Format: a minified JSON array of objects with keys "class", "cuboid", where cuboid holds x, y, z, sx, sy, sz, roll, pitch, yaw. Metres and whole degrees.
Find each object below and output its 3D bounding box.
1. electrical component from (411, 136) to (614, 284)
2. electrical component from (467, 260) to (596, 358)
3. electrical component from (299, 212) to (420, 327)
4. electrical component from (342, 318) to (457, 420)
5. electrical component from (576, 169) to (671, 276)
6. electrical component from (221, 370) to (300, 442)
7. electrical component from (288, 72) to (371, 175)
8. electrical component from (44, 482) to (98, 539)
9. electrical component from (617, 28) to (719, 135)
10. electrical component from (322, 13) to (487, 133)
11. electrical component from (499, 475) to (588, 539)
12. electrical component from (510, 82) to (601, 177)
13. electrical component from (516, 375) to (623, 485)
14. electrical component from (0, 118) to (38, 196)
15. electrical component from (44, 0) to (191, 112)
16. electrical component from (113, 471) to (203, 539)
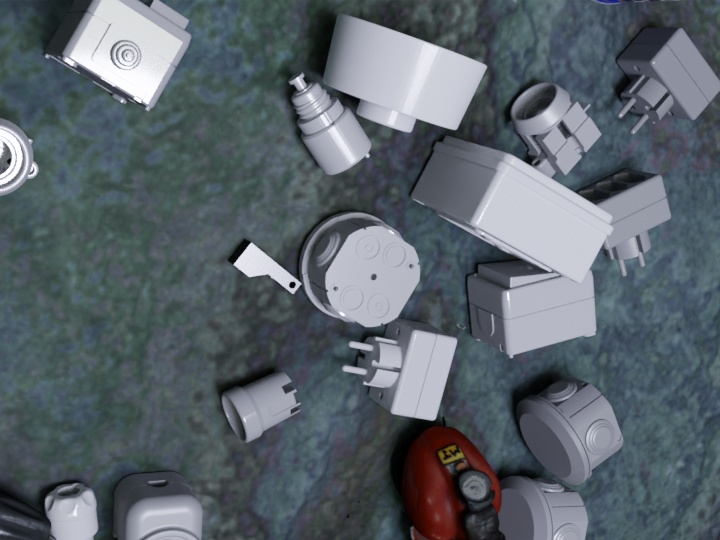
[{"class":"electrical component","cuboid":[0.110,-0.045,0.790,0.109,0.109,0.056,27,93,-26]},{"class":"electrical component","cuboid":[0.140,0.022,0.844,0.096,0.062,0.061,-13,107,-21]},{"class":"electrical component","cuboid":[0.000,0.000,0.784,0.080,0.051,0.080,-5,104,-22]},{"class":"electrical component","cuboid":[0.023,0.071,0.813,0.077,0.047,0.065,13,96,-25]},{"class":"electrical component","cuboid":[0.213,-0.033,0.871,0.066,0.047,0.076,-25,110,-16]},{"class":"electrical component","cuboid":[-0.072,0.098,0.782,0.046,0.040,0.040,-24,110,-23]},{"class":"electrical component","cuboid":[-0.025,-0.103,0.756,0.040,0.040,0.078,-39,113,-11]},{"class":"electrical component","cuboid":[-0.199,0.181,0.747,0.035,0.035,0.061,-9,107,-22]},{"class":"electrical component","cuboid":[0.235,-0.143,0.856,0.076,0.047,0.066,-49,115,-7]},{"class":"electrical component","cuboid":[0.026,-0.129,0.738,0.108,0.108,0.060,14,102,-26]},{"class":"electrical component","cuboid":[0.143,0.208,0.879,0.051,0.080,0.080,6,99,-30]},{"class":"electrical component","cuboid":[0.148,-0.111,0.828,0.066,0.048,0.055,-48,123,-7]},{"class":"electrical component","cuboid":[0.169,0.129,0.872,0.051,0.080,0.080,-31,112,-20]},{"class":"electrical component","cuboid":[-0.229,-0.072,0.665,0.066,0.055,0.048,24,91,-26]},{"class":"electrical component","cuboid":[-0.147,-0.141,0.663,0.062,0.096,0.061,30,88,-26]},{"class":"electrical component","cuboid":[-0.143,0.199,0.762,0.054,0.059,0.095,0,102,-24]}]
